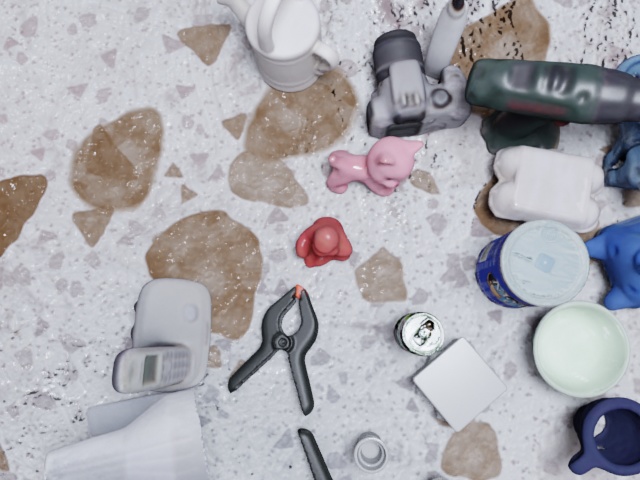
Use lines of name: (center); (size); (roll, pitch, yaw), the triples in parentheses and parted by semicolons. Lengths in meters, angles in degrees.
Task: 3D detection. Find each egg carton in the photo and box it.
egg carton: (0.307, -0.070, 0.780); (0.150, 0.069, 0.107); (10, 83, 3)

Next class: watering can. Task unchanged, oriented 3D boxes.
watering can: (-0.055, -0.281, 0.758); (0.172, 0.194, 0.101); (9, 83, 4)

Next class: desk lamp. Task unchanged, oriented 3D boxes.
desk lamp: (-0.213, 0.249, 0.683); (0.203, 0.213, 0.118); (-12, 82, 1)

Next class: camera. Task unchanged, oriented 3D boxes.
camera: (0.130, -0.222, 0.790); (0.143, 0.101, 0.137); (-8, 82, 1)

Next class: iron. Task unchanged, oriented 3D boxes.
iron: (0.483, 0.003, 0.727); (0.258, 0.141, 0.118); (-20, 82, -1)

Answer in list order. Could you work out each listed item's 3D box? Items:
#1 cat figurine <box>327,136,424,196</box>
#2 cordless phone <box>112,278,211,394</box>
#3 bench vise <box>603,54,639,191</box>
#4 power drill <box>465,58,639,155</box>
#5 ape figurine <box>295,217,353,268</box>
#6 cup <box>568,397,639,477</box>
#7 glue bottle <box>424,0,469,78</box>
cat figurine: (0.071, -0.103, 0.768); (0.127, 0.118, 0.067); (2, 82, 3)
cordless phone: (-0.201, 0.119, 0.715); (0.094, 0.185, 0.148); (0, 82, 2)
bench vise: (0.440, -0.157, 0.710); (0.121, 0.220, 0.207); (-12, 82, 1)
power drill: (0.291, -0.162, 0.722); (0.229, 0.208, 0.076); (12, 83, 4)
ape figurine: (0.007, 0.003, 0.769); (0.077, 0.092, 0.076); (22, 84, 5)
cup: (0.351, 0.249, 0.723); (0.118, 0.095, 0.091); (-37, 82, -3)
glue bottle: (0.172, -0.283, 0.761); (0.037, 0.173, 0.078); (20, 84, 5)
